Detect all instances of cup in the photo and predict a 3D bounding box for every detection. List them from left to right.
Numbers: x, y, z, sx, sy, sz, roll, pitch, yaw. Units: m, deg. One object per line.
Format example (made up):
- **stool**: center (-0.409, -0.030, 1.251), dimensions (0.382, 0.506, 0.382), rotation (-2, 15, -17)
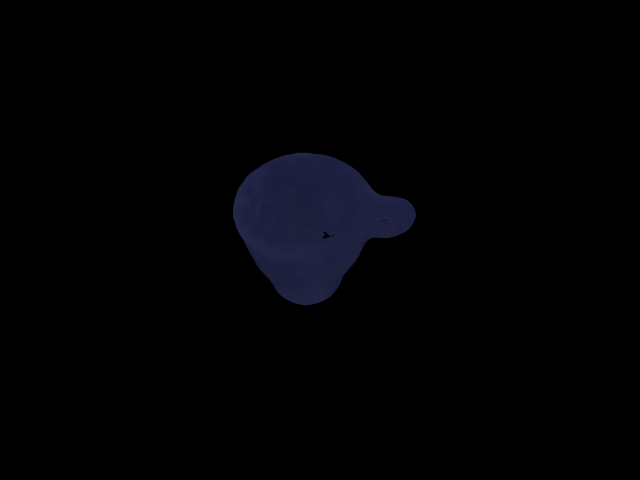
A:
- **cup**: center (0.004, 0.001, 0.400), dimensions (0.117, 0.095, 0.091), rotation (0, 53, 0)
